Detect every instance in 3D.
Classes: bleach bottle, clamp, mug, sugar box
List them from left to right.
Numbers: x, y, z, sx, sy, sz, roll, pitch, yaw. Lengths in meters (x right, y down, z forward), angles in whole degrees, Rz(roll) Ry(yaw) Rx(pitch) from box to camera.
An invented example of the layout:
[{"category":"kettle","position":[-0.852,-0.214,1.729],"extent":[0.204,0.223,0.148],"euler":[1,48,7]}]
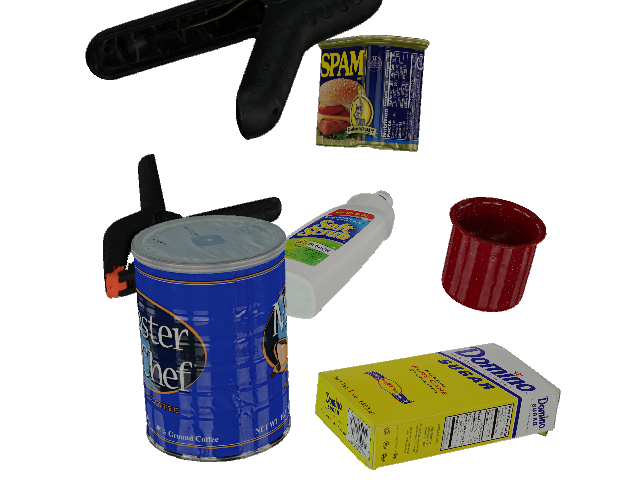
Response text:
[{"category":"clamp","position":[-0.158,-0.015,1.058],"extent":[0.165,0.036,0.209],"euler":[23,40,21]},{"category":"clamp","position":[-0.019,-0.109,0.530],"extent":[0.171,0.039,0.120],"euler":[-36,53,-22]},{"category":"bleach bottle","position":[0.014,0.002,1.331],"extent":[0.103,0.068,0.250],"euler":[15,35,26]},{"category":"sugar box","position":[0.095,0.129,0.860],"extent":[0.176,0.048,0.093],"euler":[-9,25,-26]},{"category":"mug","position":[0.159,0.009,1.044],"extent":[0.093,0.081,0.117],"euler":[-6,34,-23]}]

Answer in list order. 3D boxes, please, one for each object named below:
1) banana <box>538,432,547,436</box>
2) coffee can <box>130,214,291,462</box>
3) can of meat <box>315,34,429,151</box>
[{"category":"banana","position":[0.205,0.181,1.278],"extent":[0.069,0.037,0.198],"euler":[9,23,-15]},{"category":"coffee can","position":[-0.073,0.064,0.728],"extent":[0.103,0.140,0.103],"euler":[-1,18,0]},{"category":"can of meat","position":[0.037,-0.113,0.831],"extent":[0.057,0.084,0.102],"euler":[0,6,-28]}]
